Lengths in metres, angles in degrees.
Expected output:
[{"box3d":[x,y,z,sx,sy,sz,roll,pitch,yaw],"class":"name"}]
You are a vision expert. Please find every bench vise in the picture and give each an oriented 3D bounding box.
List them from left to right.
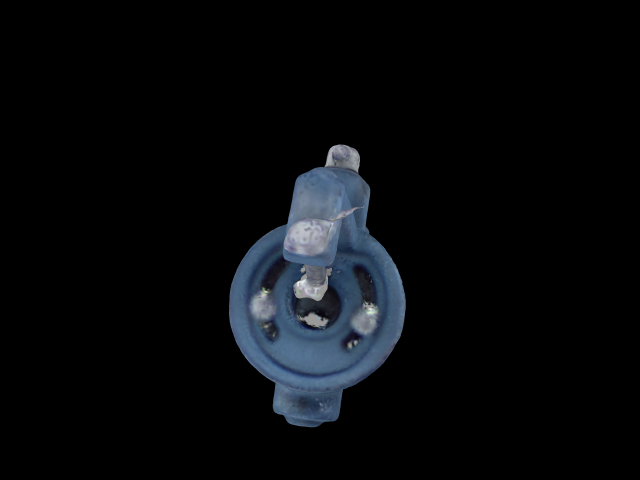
[{"box3d":[-0.008,0.003,0.399,0.121,0.220,0.207,-8,58,-4],"class":"bench vise"}]
